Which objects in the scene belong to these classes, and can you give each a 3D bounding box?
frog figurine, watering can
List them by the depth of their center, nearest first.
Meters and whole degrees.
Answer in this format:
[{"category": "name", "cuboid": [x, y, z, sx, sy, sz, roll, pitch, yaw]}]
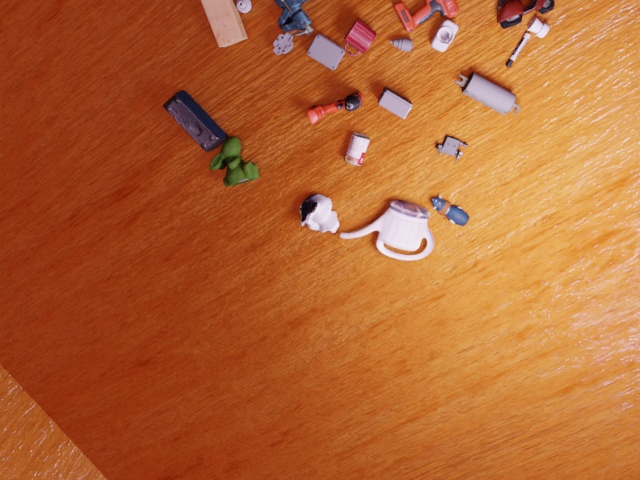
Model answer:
[{"category": "watering can", "cuboid": [0.262, -0.046, 1.902, 0.347, 0.105, 0.221, 16, 108, -2]}, {"category": "frog figurine", "cuboid": [0.006, -0.097, 1.925, 0.158, 0.124, 0.136, 15, 105, -39]}]
